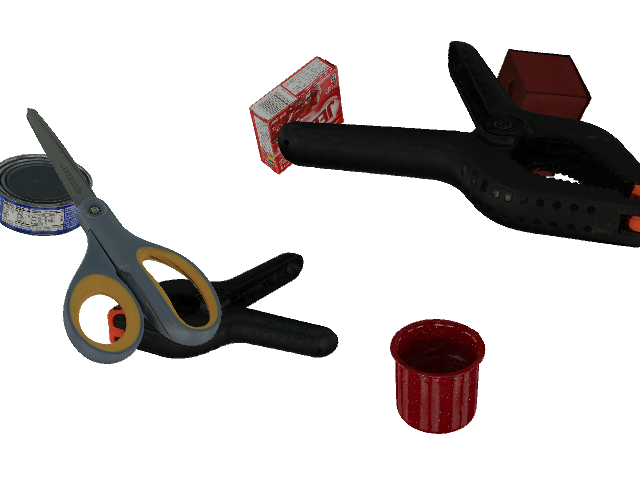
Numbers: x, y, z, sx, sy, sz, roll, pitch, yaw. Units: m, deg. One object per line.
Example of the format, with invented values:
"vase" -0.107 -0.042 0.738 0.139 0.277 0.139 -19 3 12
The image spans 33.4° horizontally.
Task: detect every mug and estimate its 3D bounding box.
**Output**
"mug" 0.124 0.133 1.075 0.093 0.081 0.117 21 39 33

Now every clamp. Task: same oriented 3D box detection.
"clamp" 0.090 -0.048 0.597 0.164 0.036 0.210 -26 43 -28
"clamp" -0.077 0.050 0.830 0.171 0.039 0.120 1 27 -8

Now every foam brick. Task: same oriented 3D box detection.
"foam brick" 0.156 -0.094 0.788 0.051 0.053 0.078 2 -45 -14

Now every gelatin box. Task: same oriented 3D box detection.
"gelatin box" -0.020 -0.115 0.979 0.030 0.089 0.073 38 -24 29

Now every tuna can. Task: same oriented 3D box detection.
"tuna can" -0.243 -0.040 0.930 0.086 0.034 0.086 9 32 -6

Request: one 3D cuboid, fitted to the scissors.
"scissors" -0.144 -0.001 0.629 0.202 0.016 0.096 40 51 18
